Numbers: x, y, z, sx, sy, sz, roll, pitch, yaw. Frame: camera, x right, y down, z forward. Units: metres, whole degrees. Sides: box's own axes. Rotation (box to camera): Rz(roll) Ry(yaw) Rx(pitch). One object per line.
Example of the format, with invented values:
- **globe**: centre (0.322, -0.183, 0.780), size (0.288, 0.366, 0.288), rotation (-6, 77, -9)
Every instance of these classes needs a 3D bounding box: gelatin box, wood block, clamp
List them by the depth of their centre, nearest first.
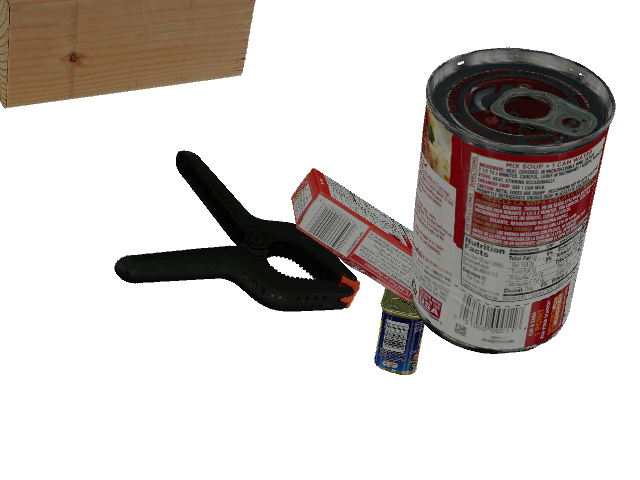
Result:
- **gelatin box**: centre (0.025, -0.004, 0.674), size (0.089, 0.030, 0.073), rotation (33, 11, -12)
- **wood block**: centre (-0.165, -0.178, 0.850), size (0.205, 0.091, 0.090), rotation (-14, 45, -32)
- **clamp**: centre (-0.069, 0.015, 0.948), size (0.210, 0.164, 0.036), rotation (28, -44, 2)

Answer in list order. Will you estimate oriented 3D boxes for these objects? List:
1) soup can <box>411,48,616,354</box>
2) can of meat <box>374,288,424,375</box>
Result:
- **soup can**: centre (0.072, -0.014, 0.416), size (0.068, 0.102, 0.068), rotation (0, 39, 0)
- **can of meat**: centre (0.100, 0.102, 1.288), size (0.057, 0.084, 0.102), rotation (11, 25, 7)
